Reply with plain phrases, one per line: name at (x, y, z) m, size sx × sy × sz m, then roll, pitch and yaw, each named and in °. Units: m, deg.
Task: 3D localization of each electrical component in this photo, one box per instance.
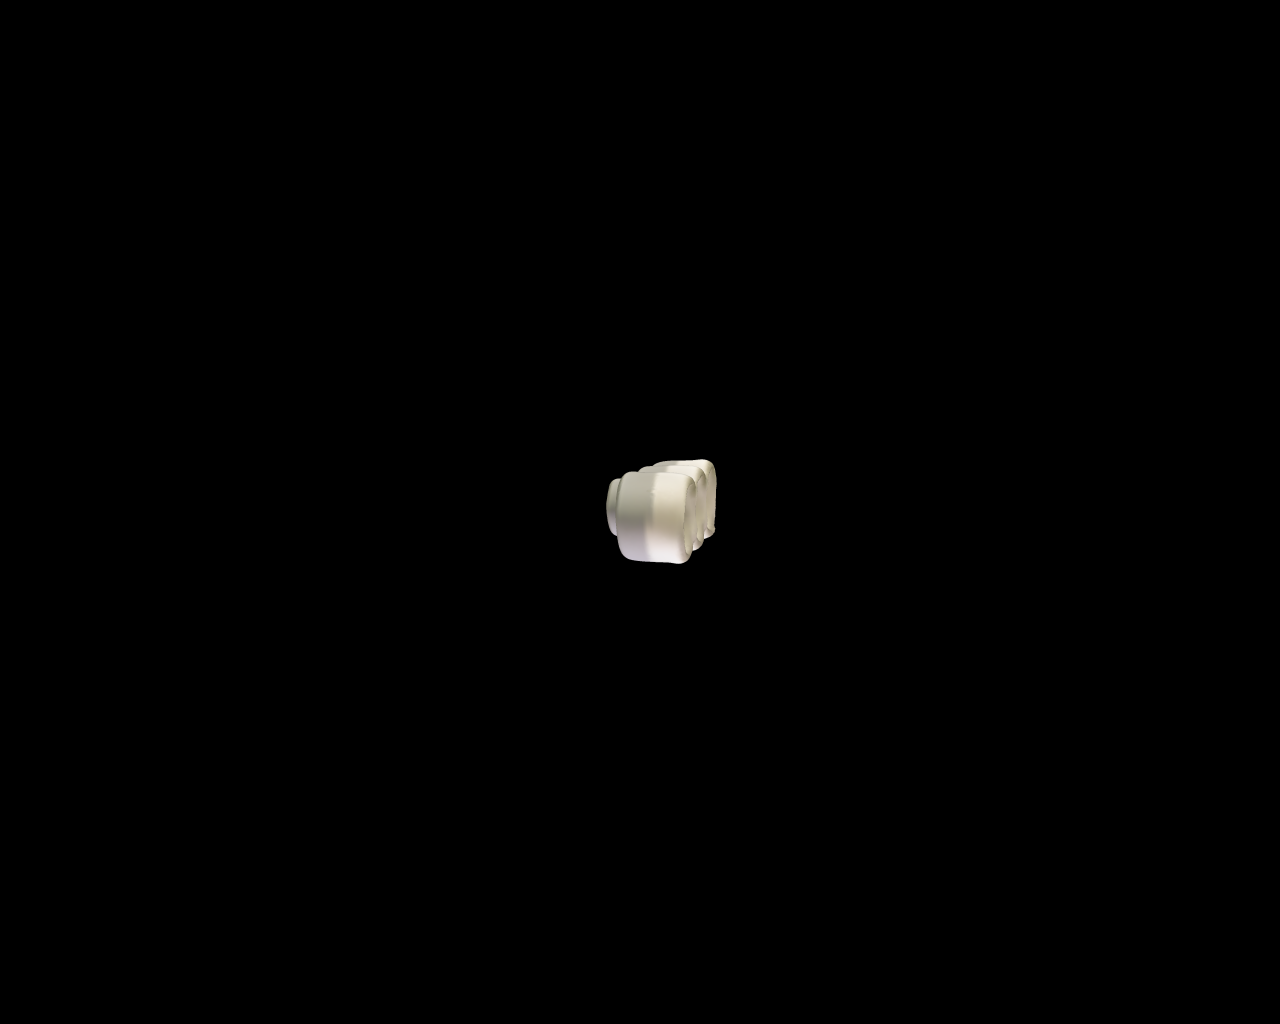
electrical component at (0.001, -0.003, 0.650) m, size 0.074 × 0.052 × 0.138 m, roll 1°, pitch 7°, yaw 11°
